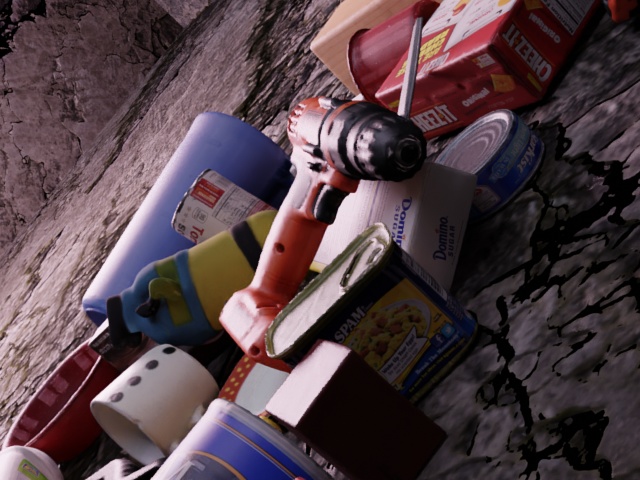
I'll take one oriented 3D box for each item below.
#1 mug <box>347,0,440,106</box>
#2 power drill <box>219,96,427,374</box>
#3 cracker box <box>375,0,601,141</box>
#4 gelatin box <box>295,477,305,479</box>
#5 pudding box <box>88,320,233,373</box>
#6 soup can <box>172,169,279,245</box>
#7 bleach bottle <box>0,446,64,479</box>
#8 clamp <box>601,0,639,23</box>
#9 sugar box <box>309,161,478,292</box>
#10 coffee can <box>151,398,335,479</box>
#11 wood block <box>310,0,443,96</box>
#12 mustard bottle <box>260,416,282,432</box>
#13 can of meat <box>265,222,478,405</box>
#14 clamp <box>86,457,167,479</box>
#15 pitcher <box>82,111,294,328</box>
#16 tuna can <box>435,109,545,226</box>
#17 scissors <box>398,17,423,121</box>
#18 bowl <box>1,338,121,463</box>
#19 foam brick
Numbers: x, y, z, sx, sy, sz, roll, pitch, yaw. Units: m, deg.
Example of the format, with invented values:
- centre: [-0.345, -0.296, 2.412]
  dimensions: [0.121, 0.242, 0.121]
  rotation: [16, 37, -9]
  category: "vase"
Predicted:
- centre: [0.094, -0.175, 1.015]
  dimensions: [0.082, 0.093, 0.117]
  rotation: [-24, -8, 41]
  category: "mug"
- centre: [0.000, -0.006, 0.725]
  dimensions: [0.188, 0.057, 0.185]
  rotation: [-68, 20, 4]
  category: "power drill"
- centre: [0.163, -0.192, 0.897]
  dimensions: [0.213, 0.072, 0.164]
  rotation: [-56, 19, -23]
  category: "cracker box"
- centre: [-0.009, 0.169, 0.508]
  dimensions: [0.089, 0.073, 0.030]
  rotation: [-48, 23, -6]
  category: "gelatin box"
- centre: [-0.140, 0.083, 0.974]
  dimensions: [0.114, 0.090, 0.039]
  rotation: [-41, 17, 20]
  category: "pudding box"
- centre: [-0.076, -0.012, 0.979]
  dimensions: [0.068, 0.102, 0.068]
  rotation: [-57, -6, -9]
  category: "soup can"
- centre: [-0.250, 0.239, 0.911]
  dimensions: [0.068, 0.102, 0.251]
  rotation: [-41, 11, -2]
  category: "bleach bottle"
- centre: [0.241, -0.253, 0.803]
  dimensions: [0.165, 0.036, 0.210]
  rotation: [17, 66, 29]
  category: "clamp"
- centre: [0.043, -0.011, 0.764]
  dimensions: [0.176, 0.048, 0.093]
  rotation: [16, 92, 65]
  category: "sugar box"
- centre: [-0.061, 0.170, 0.566]
  dimensions: [0.140, 0.102, 0.103]
  rotation: [-50, 17, -19]
  category: "coffee can"
- centre: [0.095, -0.239, 1.124]
  dimensions: [0.207, 0.090, 0.090]
  rotation: [-24, 28, 52]
  category: "wood block"
- centre: [-0.085, 0.191, 0.661]
  dimensions: [0.191, 0.058, 0.096]
  rotation: [-53, 26, -19]
  category: "mustard bottle"
- centre: [0.032, 0.055, 0.641]
  dimensions: [0.102, 0.084, 0.057]
  rotation: [-45, 17, 8]
  category: "can of meat"
- centre: [-0.158, 0.205, 0.835]
  dimensions: [0.120, 0.039, 0.172]
  rotation: [-47, 17, -7]
  category: "clamp"
- centre: [-0.124, 0.000, 1.081]
  dimensions: [0.242, 0.145, 0.149]
  rotation: [-58, 8, -21]
  category: "pitcher"
- centre: [0.116, -0.052, 0.762]
  dimensions: [0.086, 0.033, 0.086]
  rotation: [-42, 18, 17]
  category: "tuna can"
- centre: [0.056, -0.074, 0.858]
  dimensions: [0.096, 0.016, 0.201]
  rotation: [138, 142, -55]
  category: "scissors"
- centre: [-0.253, 0.174, 1.098]
  dimensions: [0.162, 0.055, 0.162]
  rotation: [-42, 18, 17]
  category: "bowl"
- centre: [0.019, 0.100, 0.588]
  dimensions: [0.053, 0.078, 0.051]
  rotation: [-51, 19, -12]
  category: "foam brick"
